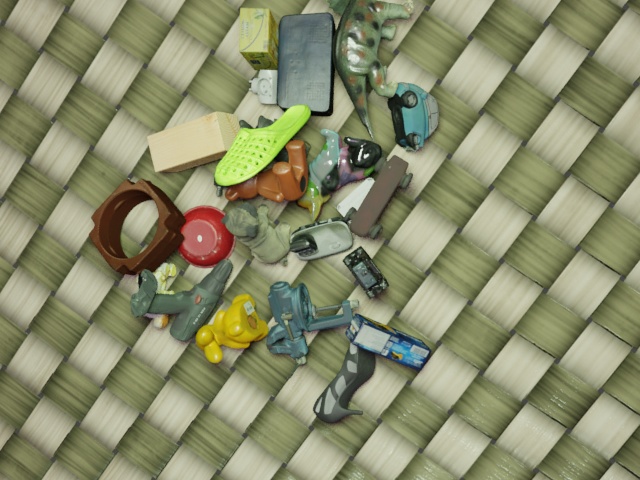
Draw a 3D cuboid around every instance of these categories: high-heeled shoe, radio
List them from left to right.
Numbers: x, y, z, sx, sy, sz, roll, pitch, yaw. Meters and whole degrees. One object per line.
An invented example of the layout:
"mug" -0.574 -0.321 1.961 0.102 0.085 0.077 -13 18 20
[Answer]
"radio" -0.032 -0.414 1.280 0.131 0.073 0.229 2 92 6
"high-heeled shoe" 0.053 0.326 1.331 0.145 0.086 0.248 -4 73 36

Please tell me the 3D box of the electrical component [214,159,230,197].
"electrical component" -0.235 -0.151 1.321 0.063 0.021 0.094 15 98 46

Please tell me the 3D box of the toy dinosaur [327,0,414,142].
"toy dinosaur" 0.089 -0.442 1.210 0.192 0.131 0.404 11 86 -19

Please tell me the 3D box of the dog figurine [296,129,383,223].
"dog figurine" 0.036 -0.142 1.275 0.192 0.108 0.219 16 99 2

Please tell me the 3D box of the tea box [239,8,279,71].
"tea box" -0.135 -0.457 1.237 0.068 0.169 0.098 2 92 6

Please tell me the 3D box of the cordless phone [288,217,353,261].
"cordless phone" -0.002 -0.003 1.244 0.147 0.184 0.088 -14 88 7

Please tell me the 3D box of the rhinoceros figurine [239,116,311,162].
"rhinoceros figurine" -0.113 -0.236 1.302 0.190 0.073 0.112 35 106 1

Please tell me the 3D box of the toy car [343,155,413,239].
"toy car" 0.135 -0.098 1.232 0.089 0.053 0.202 32 100 13

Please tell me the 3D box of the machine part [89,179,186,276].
"machine part" -0.442 -0.029 1.306 0.201 0.087 0.202 -46 66 4

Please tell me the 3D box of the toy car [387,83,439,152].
"toy car" 0.225 -0.291 1.249 0.103 0.109 0.161 -16 101 -11

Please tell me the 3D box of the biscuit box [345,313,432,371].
"biscuit box" 0.162 0.241 1.269 0.202 0.063 0.059 25 98 -21

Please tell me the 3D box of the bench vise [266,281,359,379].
"bench vise" -0.019 0.195 1.293 0.241 0.129 0.223 -12 95 10

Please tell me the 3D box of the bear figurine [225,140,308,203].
"bear figurine" -0.128 -0.151 1.224 0.196 0.120 0.131 10 139 20

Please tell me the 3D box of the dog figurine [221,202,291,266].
"dog figurine" -0.142 -0.003 1.255 0.172 0.190 0.121 40 96 0

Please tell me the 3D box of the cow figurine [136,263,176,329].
"cow figurine" -0.421 0.136 1.350 0.098 0.068 0.167 6 91 11

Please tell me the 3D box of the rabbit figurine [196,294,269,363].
"rabbit figurine" -0.234 0.232 1.311 0.173 0.162 0.121 -22 104 24

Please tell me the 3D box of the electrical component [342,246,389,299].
"electrical component" 0.107 0.074 1.263 0.058 0.134 0.115 -38 87 6

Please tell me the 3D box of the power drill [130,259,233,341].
"power drill" -0.335 0.127 1.290 0.086 0.207 0.232 33 99 37

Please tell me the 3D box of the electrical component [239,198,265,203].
"electrical component" -0.167 -0.133 1.325 0.102 0.045 0.078 -17 63 3
